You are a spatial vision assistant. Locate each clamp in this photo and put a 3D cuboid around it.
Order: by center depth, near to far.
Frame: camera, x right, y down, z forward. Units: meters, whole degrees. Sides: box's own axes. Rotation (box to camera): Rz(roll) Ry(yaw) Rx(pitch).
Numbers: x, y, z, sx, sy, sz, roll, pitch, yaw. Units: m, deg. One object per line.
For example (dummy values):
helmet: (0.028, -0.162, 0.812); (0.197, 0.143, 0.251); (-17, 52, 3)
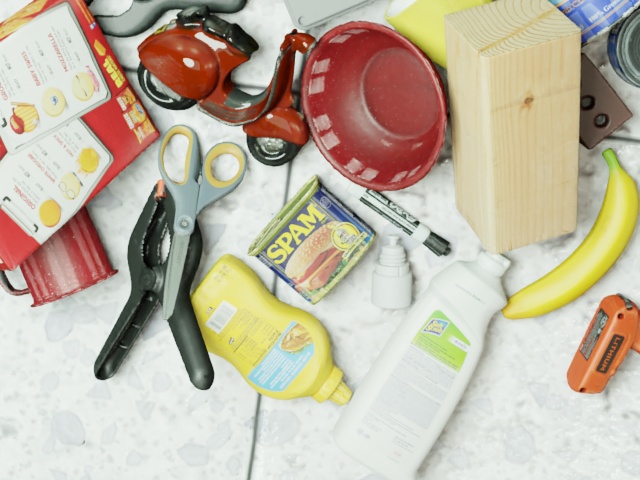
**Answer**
clamp: (-0.157, -0.236, 1.013); (0.171, 0.039, 0.120); (-33, 96, 8)
clamp: (-0.149, 0.047, 1.040); (0.165, 0.036, 0.210); (7, 86, 41)

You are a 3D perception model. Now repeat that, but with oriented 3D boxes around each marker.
marker: (0.080, -0.022, 1.062); (0.121, 0.020, 0.020); (35, 102, -5)

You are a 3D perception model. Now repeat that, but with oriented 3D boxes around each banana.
banana: (0.259, 0.009, 1.056); (0.070, 0.037, 0.198); (34, 102, 13)

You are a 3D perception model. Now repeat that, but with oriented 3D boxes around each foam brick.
foam brick: (0.249, -0.133, 1.012); (0.053, 0.051, 0.078); (-40, 99, 10)

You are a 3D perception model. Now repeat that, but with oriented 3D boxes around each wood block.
wood block: (0.173, -0.101, 0.955); (0.090, 0.090, 0.206); (-16, 128, -9)

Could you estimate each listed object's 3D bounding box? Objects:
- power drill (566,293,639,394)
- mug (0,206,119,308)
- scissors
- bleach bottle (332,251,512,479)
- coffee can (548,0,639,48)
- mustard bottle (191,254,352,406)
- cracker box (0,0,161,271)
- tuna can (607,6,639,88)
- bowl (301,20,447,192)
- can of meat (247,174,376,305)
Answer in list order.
power drill: (0.349, 0.148, 1.073); (0.187, 0.057, 0.184); (21, 100, -5)
mug: (-0.267, 0.016, 1.052); (0.117, 0.093, 0.081); (-20, 97, 13)
scissors: (-0.111, -0.021, 1.018); (0.096, 0.016, 0.202); (-3, 67, -14)
bleach bottle: (0.117, 0.121, 1.073); (0.102, 0.068, 0.251); (32, 100, -6)
coffee can: (0.218, -0.253, 0.958); (0.103, 0.103, 0.140); (-39, 99, 10)
mustard bottle: (-0.048, 0.105, 1.077); (0.191, 0.058, 0.096); (37, 103, -6)
cracker box: (-0.263, -0.101, 0.950); (0.072, 0.213, 0.164); (-1, 127, 41)
tuna can: (0.317, -0.184, 1.006); (0.086, 0.033, 0.086); (1, 104, 2)
bowl: (0.061, -0.130, 0.997); (0.162, 0.055, 0.162); (19, 122, 32)
can of meat: (-0.007, 0.001, 1.053); (0.084, 0.057, 0.102); (41, 102, -10)
